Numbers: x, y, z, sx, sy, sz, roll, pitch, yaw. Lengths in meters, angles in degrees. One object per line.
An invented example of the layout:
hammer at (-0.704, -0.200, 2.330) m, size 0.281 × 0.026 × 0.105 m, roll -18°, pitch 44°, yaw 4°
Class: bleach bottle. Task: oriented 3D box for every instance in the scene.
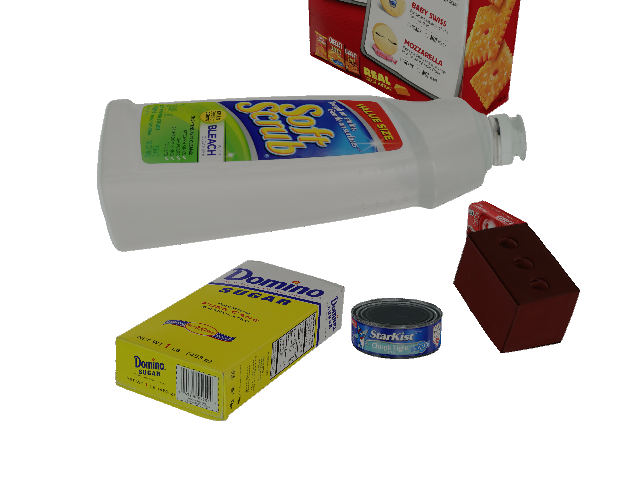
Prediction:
bleach bottle at (-0.004, -0.053, 0.650) m, size 0.251 × 0.068 × 0.102 m, roll -7°, pitch 40°, yaw 0°

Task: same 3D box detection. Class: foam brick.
foam brick at (0.140, 0.034, 0.770) m, size 0.052 × 0.051 × 0.078 m, roll -9°, pitch 44°, yaw -23°

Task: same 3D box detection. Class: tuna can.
tuna can at (0.071, 0.082, 1.003) m, size 0.086 × 0.034 × 0.086 m, roll 0°, pitch 14°, yaw 0°

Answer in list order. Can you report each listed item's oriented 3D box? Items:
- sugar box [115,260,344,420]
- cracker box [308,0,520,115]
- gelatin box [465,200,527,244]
sugar box at (-0.062, 0.068, 0.798) m, size 0.093 × 0.048 × 0.176 m, roll 15°, pitch 27°, yaw 24°
cracker box at (0.069, -0.210, 0.795) m, size 0.164 × 0.214 × 0.072 m, roll 33°, pitch 52°, yaw 32°
gelatin box at (0.205, 0.007, 1.263) m, size 0.030 × 0.089 × 0.073 m, roll -15°, pitch 32°, yaw -29°
